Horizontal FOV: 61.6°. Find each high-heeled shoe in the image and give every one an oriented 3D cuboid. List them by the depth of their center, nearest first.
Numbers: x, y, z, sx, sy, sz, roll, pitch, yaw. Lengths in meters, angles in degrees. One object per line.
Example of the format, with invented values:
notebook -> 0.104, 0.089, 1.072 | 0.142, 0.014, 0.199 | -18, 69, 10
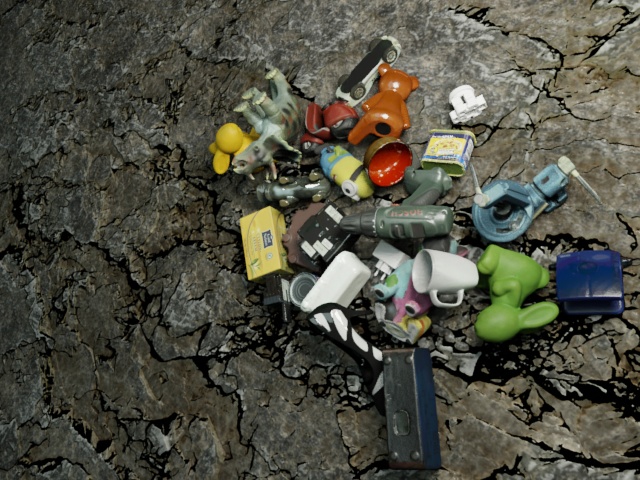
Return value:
high-heeled shoe -> 0.060, 0.247, 1.101 | 0.145, 0.086, 0.248 | -8, 81, -14

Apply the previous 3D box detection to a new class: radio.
radio -> 0.176, 0.322, 1.036 | 0.073, 0.131, 0.229 | -12, 70, 24

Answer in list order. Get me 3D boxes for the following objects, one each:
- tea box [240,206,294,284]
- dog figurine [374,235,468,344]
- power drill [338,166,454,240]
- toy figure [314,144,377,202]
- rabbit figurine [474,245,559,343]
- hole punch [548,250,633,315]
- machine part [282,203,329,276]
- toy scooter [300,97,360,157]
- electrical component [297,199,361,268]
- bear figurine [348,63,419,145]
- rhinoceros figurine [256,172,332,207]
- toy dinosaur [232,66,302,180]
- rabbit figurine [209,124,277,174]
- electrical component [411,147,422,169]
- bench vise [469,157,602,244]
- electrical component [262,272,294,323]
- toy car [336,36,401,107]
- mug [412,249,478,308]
tea box -> -0.134, 0.014, 1.338 | 0.098, 0.068, 0.169 | -23, 65, 22
dog figurine -> 0.215, 0.084, 1.110 | 0.109, 0.191, 0.219 | 27, 56, 31
power drill -> 0.175, -0.076, 1.122 | 0.232, 0.207, 0.085 | 5, 123, 31
toy figure -> 0.061, -0.167, 1.277 | 0.089, 0.082, 0.180 | -47, 57, 11
rabbit figurine -> 0.354, 0.120, 1.011 | 0.159, 0.121, 0.170 | 21, 70, 11
hole punch -> 0.485, 0.072, 0.968 | 0.142, 0.092, 0.116 | -7, 68, 31
machine part -> -0.003, -0.004, 1.278 | 0.179, 0.056, 0.179 | -8, 71, 25
toy scooter -> 0.016, -0.300, 1.339 | 0.184, 0.075, 0.135 | -23, 66, 38
electrical component -> 0.017, -0.007, 1.205 | 0.134, 0.058, 0.115 | -46, 60, 7
bear figurine -> 0.154, -0.310, 1.262 | 0.132, 0.120, 0.196 | 123, 166, -51
rhinoceros figurine -> -0.068, -0.126, 1.322 | 0.190, 0.112, 0.073 | -7, 102, 14
toy dinosaur -> -0.107, -0.309, 1.368 | 0.131, 0.192, 0.405 | -21, 30, 29
rabbit figurine -> -0.216, -0.247, 1.401 | 0.162, 0.173, 0.122 | -22, 70, 17
electrical component -> 0.207, -0.180, 1.234 | 0.094, 0.021, 0.063 | -29, 63, 20
bench vise -> 0.366, -0.076, 0.999 | 0.224, 0.240, 0.129 | -34, 65, 34
electrical component -> -0.096, 0.141, 1.277 | 0.048, 0.074, 0.119 | -16, 71, 24
toy car -> 0.119, -0.420, 1.336 | 0.201, 0.056, 0.074 | -47, 52, 8
mug -> 0.237, 0.072, 0.984 | 0.080, 0.107, 0.110 | 115, 154, -49
